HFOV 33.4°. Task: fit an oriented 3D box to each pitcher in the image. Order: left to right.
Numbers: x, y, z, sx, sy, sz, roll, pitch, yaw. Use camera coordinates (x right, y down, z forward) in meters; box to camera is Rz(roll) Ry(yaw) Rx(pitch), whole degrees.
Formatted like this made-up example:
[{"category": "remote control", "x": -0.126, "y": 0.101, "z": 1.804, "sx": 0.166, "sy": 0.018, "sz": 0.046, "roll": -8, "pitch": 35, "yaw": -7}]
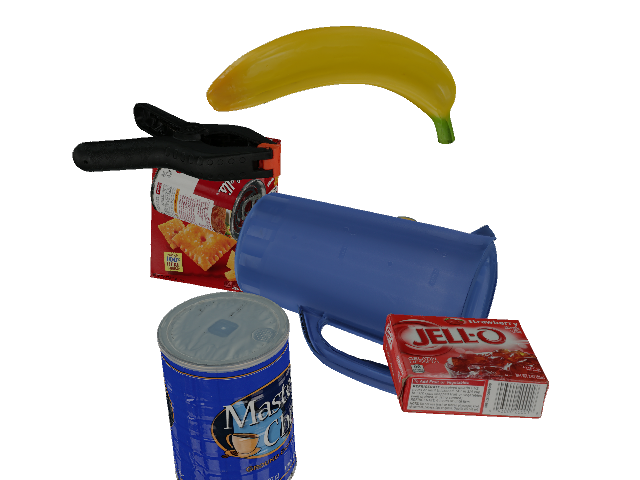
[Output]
[{"category": "pitcher", "x": 0.040, "y": 0.041, "z": 1.028, "sx": 0.243, "sy": 0.145, "sz": 0.149, "roll": 15, "pitch": 20, "yaw": 20}]

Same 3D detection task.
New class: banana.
[{"category": "banana", "x": 0.020, "y": -0.108, "z": 0.706, "sx": 0.197, "sy": 0.069, "sz": 0.037, "roll": 5, "pitch": 5, "yaw": -30}]

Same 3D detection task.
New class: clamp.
[{"category": "clamp", "x": -0.120, "y": -0.076, "z": 0.905, "sx": 0.172, "sy": 0.039, "sz": 0.120, "roll": 13, "pitch": 36, "yaw": 26}]

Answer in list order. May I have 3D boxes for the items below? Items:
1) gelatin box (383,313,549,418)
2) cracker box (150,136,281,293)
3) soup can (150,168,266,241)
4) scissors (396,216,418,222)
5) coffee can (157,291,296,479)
[{"category": "gelatin box", "x": 0.087, "y": 0.076, "z": 0.658, "sx": 0.089, "sy": 0.030, "sz": 0.073, "roll": 4, "pitch": 25, "yaw": -7}, {"category": "cracker box", "x": -0.147, "y": -0.042, "z": 1.471, "sx": 0.164, "sy": 0.214, "sz": 0.072, "roll": 10, "pitch": 24, "yaw": 11}, {"category": "soup can", "x": -0.117, "y": -0.046, "z": 1.112, "sx": 0.102, "sy": 0.068, "sz": 0.068, "roll": 19, "pitch": 7, "yaw": 21}, {"category": "scissors", "x": 0.069, "y": 0.014, "z": 1.201, "sx": 0.201, "sy": 0.016, "sz": 0.096, "roll": -13, "pitch": 42, "yaw": -35}, {"category": "coffee can", "x": -0.073, "y": 0.127, "z": 0.859, "sx": 0.103, "sy": 0.140, "sz": 0.103, "roll": -2, "pitch": 30, "yaw": 1}]
